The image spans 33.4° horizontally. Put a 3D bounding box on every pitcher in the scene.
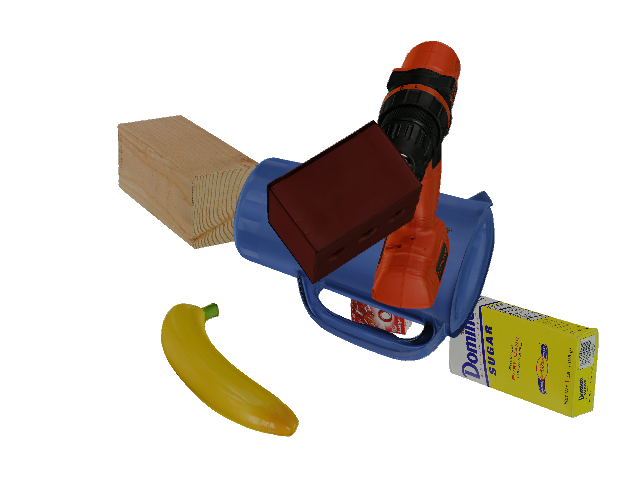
[{"bbox_3d":[0.038,0.007,1.037,0.243,0.145,0.149,16,22,20],"label":"pitcher"}]

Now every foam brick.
[{"bbox_3d":[0.013,-0.022,0.628,0.078,0.051,0.053,-33,-19,-14],"label":"foam brick"}]

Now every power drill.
[{"bbox_3d":[0.073,-0.041,0.835,0.057,0.188,0.184,10,35,12],"label":"power drill"}]

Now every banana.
[{"bbox_3d":[-0.084,0.095,0.847,0.069,0.037,0.198,-8,29,-22],"label":"banana"}]

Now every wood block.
[{"bbox_3d":[-0.159,-0.074,1.273,0.090,0.090,0.206,-12,28,-31],"label":"wood block"}]

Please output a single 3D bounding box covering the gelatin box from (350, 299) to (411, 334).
[{"bbox_3d":[0.074,0.069,1.332,0.073,0.089,0.030,8,30,24],"label":"gelatin box"}]

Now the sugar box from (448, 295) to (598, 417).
[{"bbox_3d":[0.220,0.124,1.179,0.048,0.093,0.177,-9,16,-42],"label":"sugar box"}]
